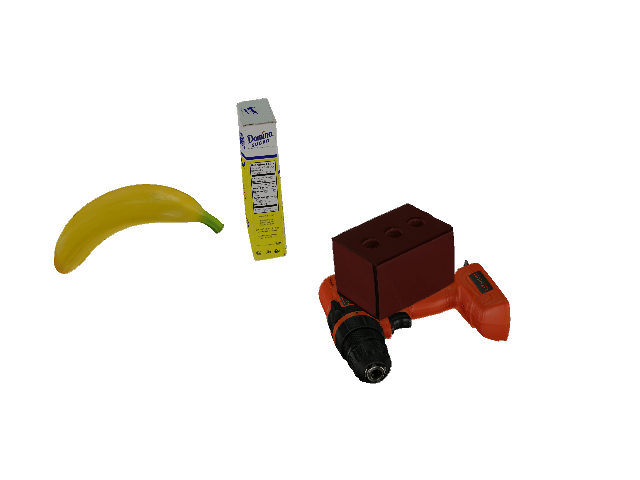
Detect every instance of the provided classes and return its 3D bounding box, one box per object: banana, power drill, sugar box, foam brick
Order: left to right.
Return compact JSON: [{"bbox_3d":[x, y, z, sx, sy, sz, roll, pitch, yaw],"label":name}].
[{"bbox_3d":[-0.190,-0.015,1.014,0.198,0.069,0.037,-13,18,28],"label":"banana"},{"bbox_3d":[-0.073,-0.074,1.296,0.048,0.176,0.093,-9,25,-6],"label":"sugar box"},{"bbox_3d":[0.056,0.015,0.800,0.078,0.051,0.053,-25,36,-29],"label":"foam brick"},{"bbox_3d":[0.101,0.083,1.134,0.187,0.057,0.184,-6,28,-11],"label":"power drill"}]
